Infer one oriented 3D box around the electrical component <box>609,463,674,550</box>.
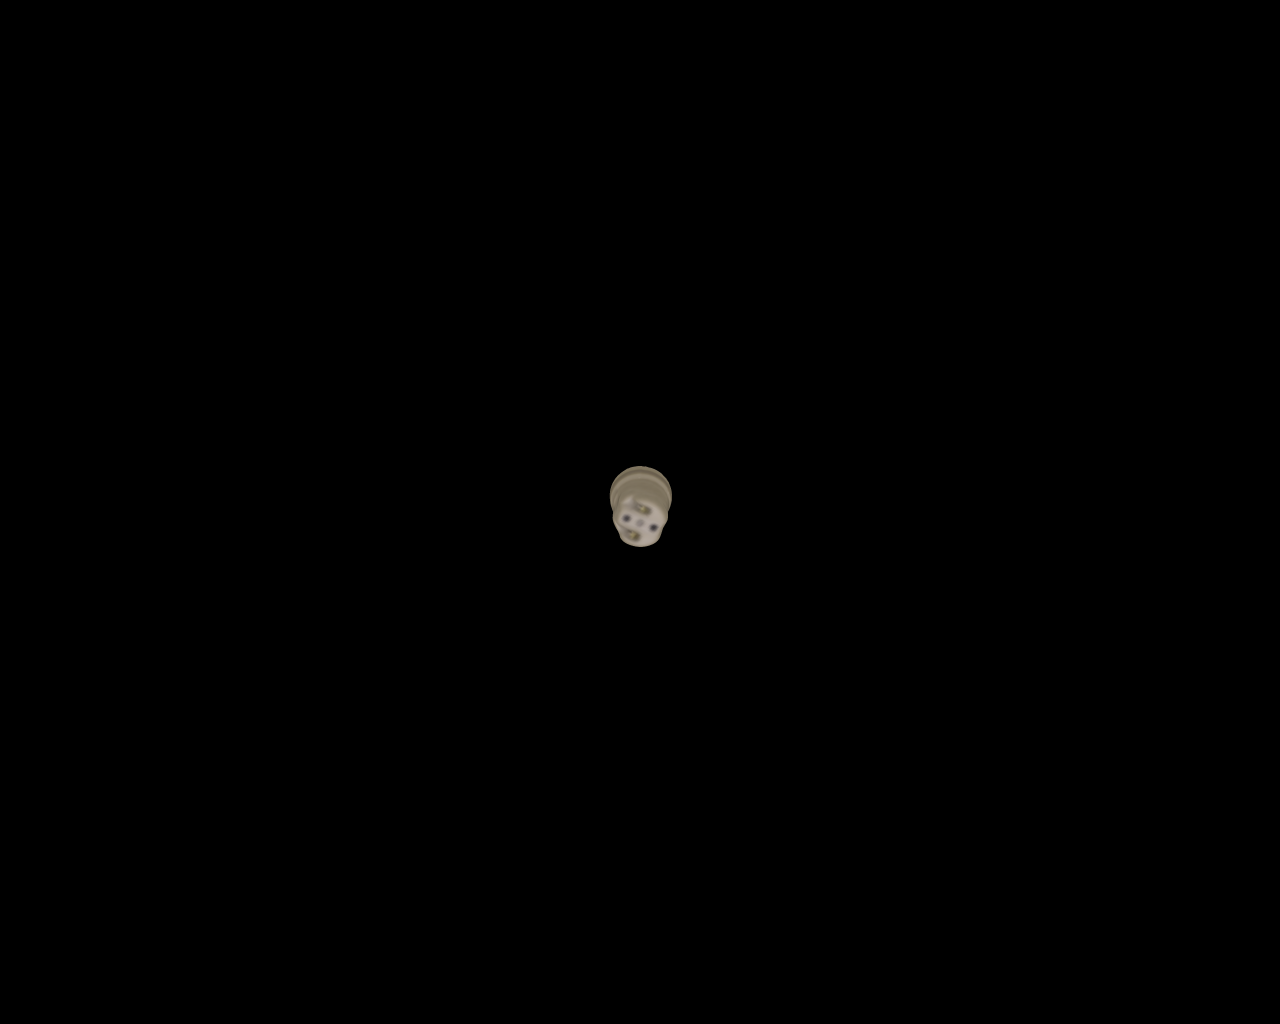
[{"bbox_3d":[0.001,-0.003,0.650,0.040,0.040,0.046,0,25,0],"label":"electrical component"}]
